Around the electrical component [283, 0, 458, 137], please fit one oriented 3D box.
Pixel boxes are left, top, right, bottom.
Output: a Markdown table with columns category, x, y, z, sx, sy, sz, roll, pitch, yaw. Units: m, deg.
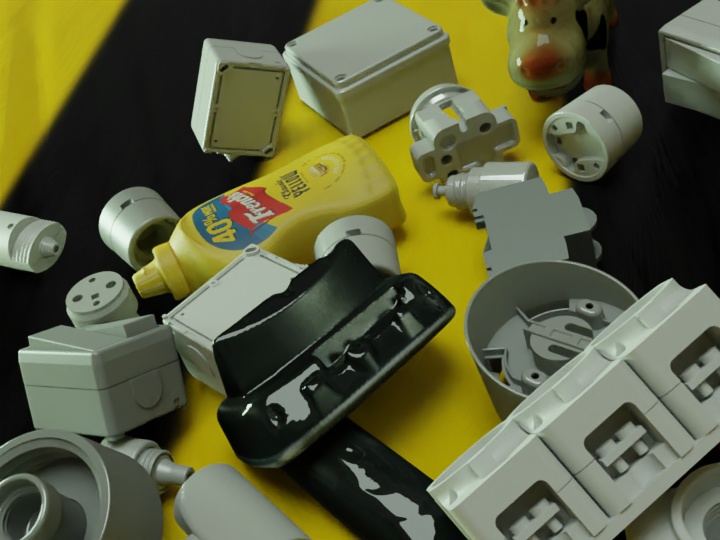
| category | x | y | z | sx | sy | sz | roll | pitch | yaw |
| --- | --- | --- | --- | --- | --- | --- | --- | --- | --- |
| electrical component | 0.008 | -0.172 | 0.908 | 0.109 | 0.056 | 0.109 | -30 | 39 | -14 |

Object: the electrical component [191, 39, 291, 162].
| category | x | y | z | sx | sy | sz | roll | pitch | yaw |
| --- | --- | --- | --- | --- | --- | --- | --- | --- | --- |
| electrical component | -0.102 | -0.137 | 0.887 | 0.062 | 0.096 | 0.061 | 1 | 31 | -23 |

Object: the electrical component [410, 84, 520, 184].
| category | x | y | z | sx | sy | sz | roll | pitch | yaw |
| --- | --- | --- | --- | --- | --- | --- | --- | --- | --- |
| electrical component | 0.071 | -0.102 | 0.796 | 0.078 | 0.058 | 0.057 | -23 | 41 | -4 |

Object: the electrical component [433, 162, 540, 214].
| category | x | y | z | sx | sy | sz | roll | pitch | yaw |
| --- | --- | --- | --- | --- | --- | --- | --- | --- | --- |
| electrical component | 0.089 | -0.054 | 0.743 | 0.078 | 0.040 | 0.040 | 2 | 43 | 25 |

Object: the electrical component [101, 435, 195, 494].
| category | x | y | z | sx | sy | sz | roll | pitch | yaw |
| --- | --- | --- | --- | --- | --- | --- | --- | --- | --- |
| electrical component | -0.125 | 0.117 | 0.630 | 0.061 | 0.035 | 0.035 | 4 | 44 | 24 |

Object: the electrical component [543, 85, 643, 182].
| category | x | y | z | sx | sy | sz | roll | pitch | yaw |
| --- | --- | --- | --- | --- | --- | --- | --- | --- | --- |
| electrical component | 0.164 | -0.097 | 0.753 | 0.055 | 0.055 | 0.047 | 23 | 51 | 41 |

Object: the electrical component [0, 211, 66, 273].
| category | x | y | z | sx | sy | sz | roll | pitch | yaw |
| --- | --- | --- | --- | --- | --- | --- | --- | --- | --- |
| electrical component | -0.268 | -0.022 | 0.851 | 0.081 | 0.043 | 0.043 | 10 | 46 | 32 |

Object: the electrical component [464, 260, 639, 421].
| category | x | y | z | sx | sy | sz | roll | pitch | yaw |
| --- | --- | --- | --- | --- | --- | --- | --- | --- | --- |
| electrical component | 0.112 | 0.046 | 0.592 | 0.099 | 0.064 | 0.099 | -11 | 39 | 9 |

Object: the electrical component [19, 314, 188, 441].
| category | x | y | z | sx | sy | sz | roll | pitch | yaw |
| --- | --- | --- | --- | --- | --- | --- | --- | --- | --- |
| electrical component | -0.164 | 0.063 | 0.664 | 0.096 | 0.061 | 0.062 | -2 | 13 | 39 |

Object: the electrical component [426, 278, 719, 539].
| category | x | y | z | sx | sy | sz | roll | pitch | yaw |
| --- | --- | --- | --- | --- | --- | --- | --- | --- | --- |
| electrical component | 0.108 | 0.076 | 0.498 | 0.150 | 0.089 | 0.061 | -40 | 83 | -6 |

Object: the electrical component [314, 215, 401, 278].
| category | x | y | z | sx | sy | sz | roll | pitch | yaw |
| --- | --- | --- | --- | --- | --- | --- | --- | --- | --- |
| electrical component | 0.000 | 0.000 | 0.704 | 0.055 | 0.055 | 0.047 | -17 | 42 | 3 |

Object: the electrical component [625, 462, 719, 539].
| category | x | y | z | sx | sy | sz | roll | pitch | yaw |
| --- | --- | --- | --- | --- | --- | --- | --- | --- | --- |
| electrical component | 0.169 | 0.124 | 0.476 | 0.095 | 0.059 | 0.053 | -13 | 38 | 8 |

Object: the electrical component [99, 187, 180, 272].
| category | x | y | z | sx | sy | sz | roll | pitch | yaw |
| --- | --- | --- | --- | --- | --- | --- | --- | --- | --- |
| electrical component | -0.160 | -0.028 | 0.806 | 0.055 | 0.055 | 0.047 | -34 | 44 | -18 |

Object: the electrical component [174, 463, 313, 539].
| category | x | y | z | sx | sy | sz | roll | pitch | yaw |
| --- | --- | --- | --- | --- | --- | --- | --- | --- | --- |
| electrical component | -0.074 | 0.150 | 0.561 | 0.079 | 0.043 | 0.077 | -38 | 42 | -21 |

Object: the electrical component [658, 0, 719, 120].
| category | x | y | z | sx | sy | sz | roll | pitch | yaw |
| --- | --- | --- | --- | --- | --- | --- | --- | --- | --- |
| electrical component | 0.256 | -0.148 | 0.770 | 0.061 | 0.061 | 0.096 | -34 | 40 | -18 |

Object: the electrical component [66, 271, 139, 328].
| category | x | y | z | sx | sy | sz | roll | pitch | yaw |
| --- | --- | --- | --- | --- | --- | --- | --- | --- | --- |
| electrical component | -0.169 | 0.035 | 0.731 | 0.045 | 0.055 | 0.045 | -12 | 38 | 9 |

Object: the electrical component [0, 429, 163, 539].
| category | x | y | z | sx | sy | sz | roll | pitch | yaw |
| --- | --- | --- | --- | --- | --- | --- | --- | --- | --- |
| electrical component | -0.167 | 0.137 | 0.574 | 0.108 | 0.060 | 0.108 | -10 | 59 | 17 |

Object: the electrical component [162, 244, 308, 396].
| category | x | y | z | sx | sy | sz | roll | pitch | yaw |
| --- | --- | --- | --- | --- | --- | --- | --- | --- | --- |
| electrical component | -0.064 | 0.033 | 0.684 | 0.062 | 0.061 | 0.096 | 24 | 55 | 41 |
